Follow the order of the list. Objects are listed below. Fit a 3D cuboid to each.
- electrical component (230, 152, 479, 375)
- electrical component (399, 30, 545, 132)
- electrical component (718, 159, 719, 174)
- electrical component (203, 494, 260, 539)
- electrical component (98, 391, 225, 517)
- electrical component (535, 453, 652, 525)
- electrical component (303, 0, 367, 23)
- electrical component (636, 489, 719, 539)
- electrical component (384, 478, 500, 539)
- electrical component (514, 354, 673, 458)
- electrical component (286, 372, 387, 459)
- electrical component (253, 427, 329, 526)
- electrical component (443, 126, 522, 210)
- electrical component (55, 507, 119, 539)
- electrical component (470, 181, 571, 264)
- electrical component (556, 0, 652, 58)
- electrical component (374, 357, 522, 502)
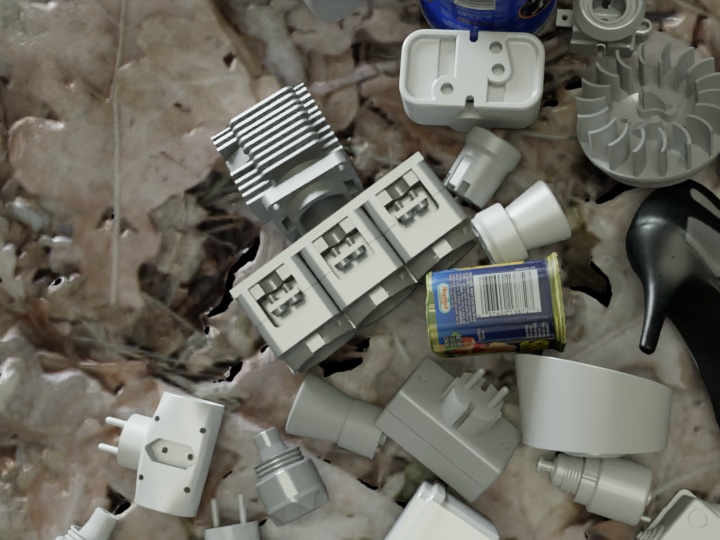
[{"bbox_3d":[0.000,0.000,0.717,0.150,0.089,0.061,-36,79,0],"label":"electrical component"},{"bbox_3d":[0.078,-0.129,0.743,0.095,0.059,0.053,3,82,7],"label":"electrical component"},{"bbox_3d":[0.304,-0.112,0.715,0.109,0.056,0.108,8,82,8],"label":"electrical component"},{"bbox_3d":[-0.084,0.191,0.721,0.077,0.043,0.079,-9,81,5],"label":"electrical component"},{"bbox_3d":[-0.140,0.121,0.738,0.079,0.043,0.077,13,83,9],"label":"electrical component"},{"bbox_3d":[0.154,0.138,0.703,0.078,0.040,0.040,16,84,9],"label":"electrical component"},{"bbox_3d":[-0.006,-0.229,0.767,0.095,0.059,0.053,-38,79,0],"label":"electrical component"},{"bbox_3d":[0.215,0.201,0.682,0.100,0.048,0.099,41,88,11],"label":"electrical component"},{"bbox_3d":[0.035,0.192,0.675,0.056,0.108,0.108,33,86,8],"label":"electrical component"},{"bbox_3d":[0.148,0.085,0.683,0.099,0.099,0.064,0,88,7],"label":"electrical component"},{"bbox_3d":[-0.012,0.101,0.729,0.065,0.044,0.044,21,84,5],"label":"electrical component"},{"bbox_3d":[-0.051,0.137,0.726,0.043,0.043,0.062,-28,79,2],"label":"electrical component"},{"bbox_3d":[0.083,-0.070,0.744,0.040,0.040,0.046,33,92,10],"label":"electrical component"},{"bbox_3d":[-0.189,0.193,0.734,0.048,0.048,0.062,29,79,10],"label":"electrical component"},{"bbox_3d":[0.109,-0.029,0.731,0.055,0.045,0.045,-28,79,2],"label":"electrical component"},{"bbox_3d":[0.170,-0.175,0.741,0.066,0.055,0.048,6,82,8],"label":"electrical component"},{"bbox_3d":[0.067,0.092,0.695,0.083,0.047,0.075,39,128,4],"label":"electrical component"}]
